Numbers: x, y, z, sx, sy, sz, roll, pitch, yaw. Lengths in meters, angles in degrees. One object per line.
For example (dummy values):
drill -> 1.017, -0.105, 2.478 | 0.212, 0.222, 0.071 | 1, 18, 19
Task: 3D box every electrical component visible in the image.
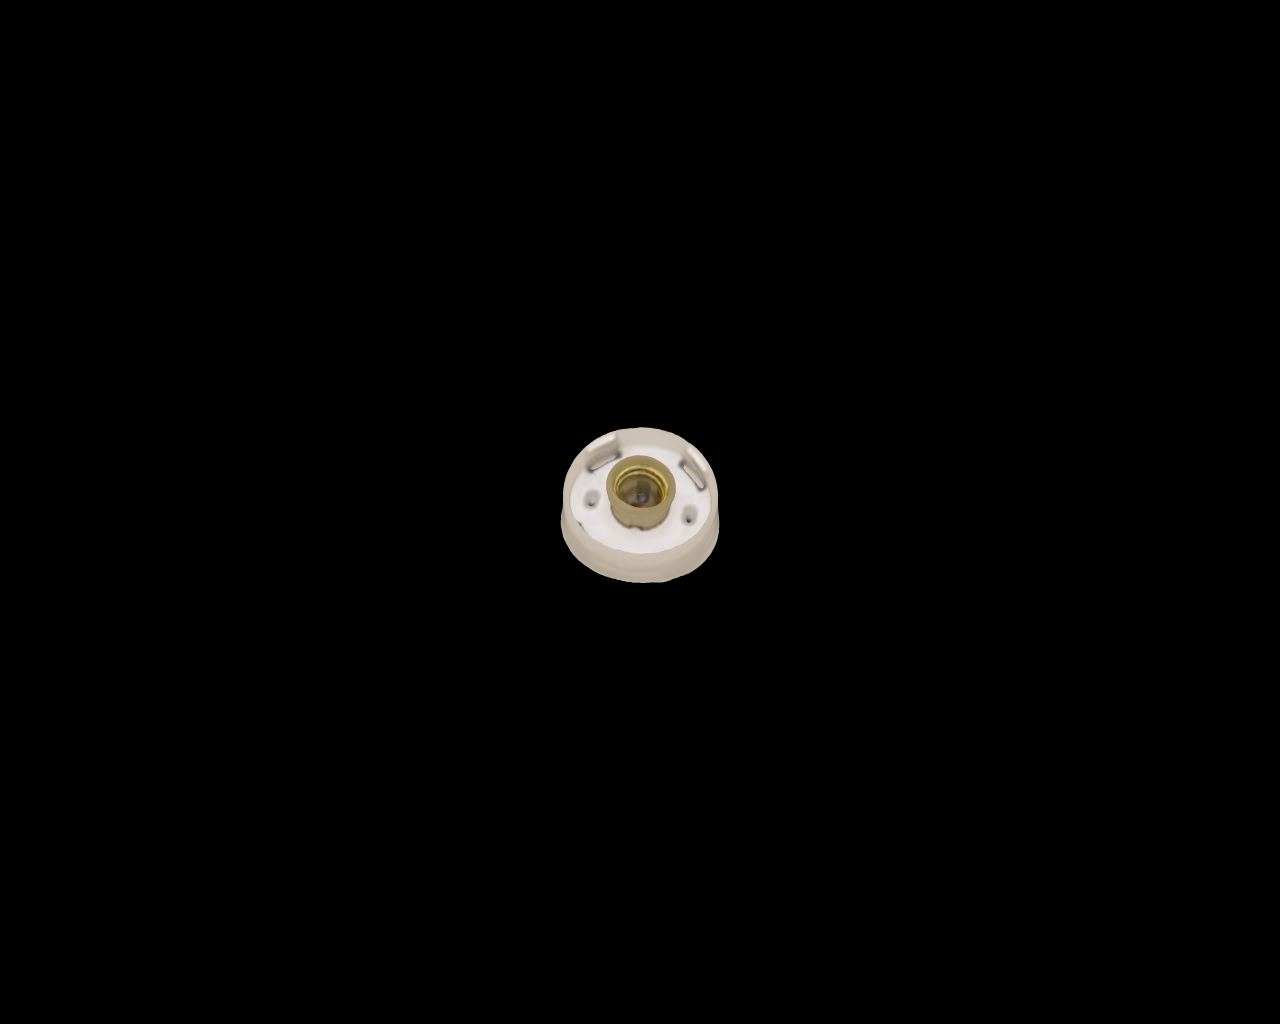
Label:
electrical component -> 0.001, -0.003, 0.650 | 0.099, 0.099, 0.064 | 0, -30, 0
